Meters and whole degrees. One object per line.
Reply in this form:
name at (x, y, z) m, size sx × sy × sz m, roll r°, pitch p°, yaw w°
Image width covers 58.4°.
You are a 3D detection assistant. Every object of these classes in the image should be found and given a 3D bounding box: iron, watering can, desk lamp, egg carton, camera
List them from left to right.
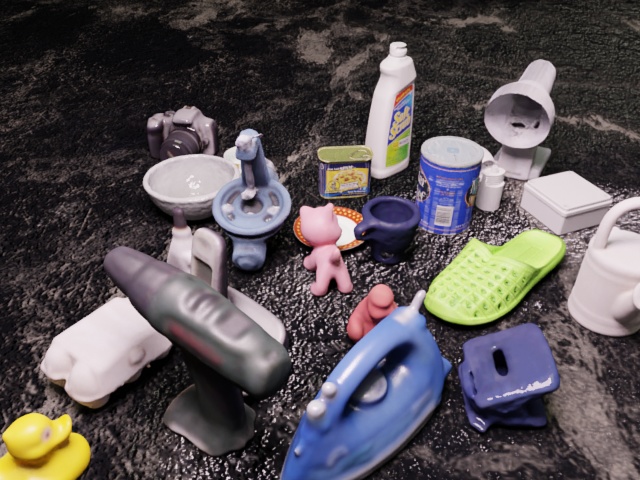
egg carton at (-0.260, 0.138, 0.718) m, size 0.107 × 0.069 × 0.151 m, roll 22°, pitch 41°, yaw 27°
camera at (-0.292, -0.207, 1.165) m, size 0.143 × 0.101 × 0.137 m, roll 5°, pitch 36°, yaw 6°
iron at (0.044, 0.164, 0.626) m, size 0.118 × 0.141 × 0.259 m, roll 27°, pitch 43°, yaw 31°
desk lamp at (0.393, -0.226, 1.106) m, size 0.117 × 0.214 × 0.204 m, roll 19°, pitch 40°, yaw 23°
watering can at (0.413, 0.033, 0.767) m, size 0.101 × 0.194 × 0.172 m, roll -8°, pitch 37°, yaw -11°

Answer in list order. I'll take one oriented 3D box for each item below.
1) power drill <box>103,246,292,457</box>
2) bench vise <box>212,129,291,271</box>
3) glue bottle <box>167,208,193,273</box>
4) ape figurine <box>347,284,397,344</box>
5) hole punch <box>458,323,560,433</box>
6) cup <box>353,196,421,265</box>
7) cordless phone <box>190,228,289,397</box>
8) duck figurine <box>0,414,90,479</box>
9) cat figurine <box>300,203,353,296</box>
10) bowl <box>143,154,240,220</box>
power drill at (-0.133, 0.127, 0.617) m, size 0.228 × 0.208 × 0.076 m, roll 21°, pitch 41°, yaw 26°
bench vise at (-0.114, -0.090, 0.905) m, size 0.121 × 0.220 × 0.207 m, roll -8°, pitch 37°, yaw -11°
glue bottle at (-0.180, 0.031, 0.777) m, size 0.077 × 0.173 × 0.037 m, roll 25°, pitch 43°, yaw 30°
ape figurine at (0.076, 0.099, 0.757) m, size 0.077 × 0.092 × 0.076 m, roll 6°, pitch 36°, yaw 7°
hole punch at (0.219, 0.159, 0.678) m, size 0.101 × 0.091 × 0.108 m, roll 1°, pitch 36°, yaw 0°
cup at (0.099, -0.004, 0.898) m, size 0.118 × 0.095 × 0.091 m, roll -24°, pitch 43°, yaw -30°
cordless phone at (-0.108, 0.085, 0.695) m, size 0.147 × 0.185 × 0.094 m, roll 25°, pitch 43°, yaw 30°
duck figurine at (-0.299, 0.219, 0.591) m, size 0.105 × 0.086 × 0.077 m, roll -21°, pitch 41°, yaw -26°
cat figurine at (0.008, 0.003, 0.866) m, size 0.067 × 0.118 × 0.127 m, roll -9°, pitch 37°, yaw -12°
bowl at (-0.223, -0.084, 1.019) m, size 0.167 × 0.075 × 0.167 m, roll 1°, pitch 36°, yaw 0°
